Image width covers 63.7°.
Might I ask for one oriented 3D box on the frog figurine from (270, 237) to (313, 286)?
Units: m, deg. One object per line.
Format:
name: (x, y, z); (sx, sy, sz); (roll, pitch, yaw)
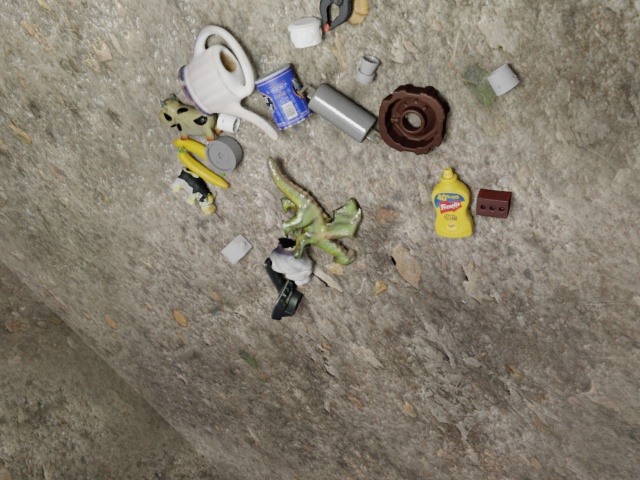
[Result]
frog figurine: (-0.089, 0.083, 1.660); (0.137, 0.125, 0.157); (-2, 111, 7)

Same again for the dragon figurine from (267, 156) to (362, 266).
dragon figurine: (0.005, -0.077, 1.529); (0.242, 0.125, 0.402); (-9, 120, 13)

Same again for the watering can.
watering can: (-0.257, -0.401, 1.406); (0.222, 0.106, 0.345); (-17, 103, 37)
